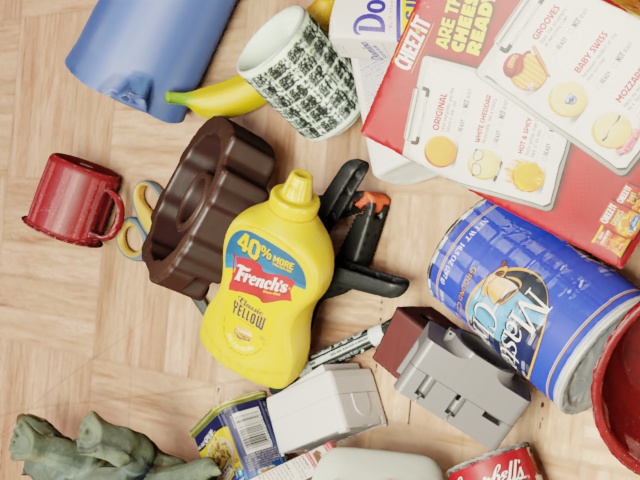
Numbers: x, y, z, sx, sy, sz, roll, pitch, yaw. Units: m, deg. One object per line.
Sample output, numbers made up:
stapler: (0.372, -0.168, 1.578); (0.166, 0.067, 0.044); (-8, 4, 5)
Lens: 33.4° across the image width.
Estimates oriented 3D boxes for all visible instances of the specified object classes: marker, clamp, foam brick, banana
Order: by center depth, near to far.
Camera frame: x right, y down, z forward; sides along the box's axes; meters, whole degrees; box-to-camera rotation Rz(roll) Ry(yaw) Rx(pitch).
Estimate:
foam brick: (0.093, 0.096, 0.873); (0.078, 0.052, 0.051); (37, 110, 35)
clamp: (-0.006, 0.001, 0.926); (0.172, 0.039, 0.120); (-12, 83, 34)
marker: (0.031, 0.092, 0.937); (0.121, 0.020, 0.020); (-28, 69, 26)
clamp: (-0.011, 0.034, 0.978); (0.210, 0.036, 0.164); (-37, 68, 31)
banana: (-0.052, -0.162, 1.007); (0.198, 0.069, 0.037); (-29, 65, 25)

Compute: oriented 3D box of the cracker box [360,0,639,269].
cracker box: (0.160, -0.104, 0.753); (0.214, 0.072, 0.164); (29, 118, 9)

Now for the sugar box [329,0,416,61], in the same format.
sugar box: (0.100, -0.186, 0.838); (0.176, 0.048, 0.093); (9, 75, 20)

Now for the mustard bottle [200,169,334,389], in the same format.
mustard bottle: (-0.038, 0.027, 0.891); (0.096, 0.058, 0.192); (30, 122, 21)

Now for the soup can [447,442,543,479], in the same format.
soup can: (0.145, 0.213, 0.810); (0.069, 0.068, 0.102); (-32, 67, 34)

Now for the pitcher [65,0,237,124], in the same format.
pitcher: (-0.146, -0.252, 1.067); (0.149, 0.144, 0.243); (37, 107, 23)

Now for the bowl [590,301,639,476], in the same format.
bowl: (0.252, 0.082, 0.704); (0.162, 0.162, 0.055); (-62, 12, 19)

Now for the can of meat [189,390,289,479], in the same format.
can of meat: (-0.072, 0.198, 0.991); (0.102, 0.057, 0.084); (-49, 58, 52)

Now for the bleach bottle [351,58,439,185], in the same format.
bleach bottle: (0.072, -0.179, 0.908); (0.103, 0.068, 0.251); (-20, 71, 33)

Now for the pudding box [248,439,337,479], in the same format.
pudding box: (-0.026, 0.227, 0.913); (0.039, 0.089, 0.114); (55, 150, 26)

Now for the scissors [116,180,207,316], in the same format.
scissors: (-0.166, 0.031, 1.124); (0.096, 0.016, 0.202); (-39, 63, 34)

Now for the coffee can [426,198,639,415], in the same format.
coffee can: (0.162, 0.044, 0.785); (0.140, 0.102, 0.103); (43, 113, 34)

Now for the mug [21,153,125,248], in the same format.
mug: (-0.260, -0.041, 1.166); (0.117, 0.093, 0.081); (25, 98, 29)
